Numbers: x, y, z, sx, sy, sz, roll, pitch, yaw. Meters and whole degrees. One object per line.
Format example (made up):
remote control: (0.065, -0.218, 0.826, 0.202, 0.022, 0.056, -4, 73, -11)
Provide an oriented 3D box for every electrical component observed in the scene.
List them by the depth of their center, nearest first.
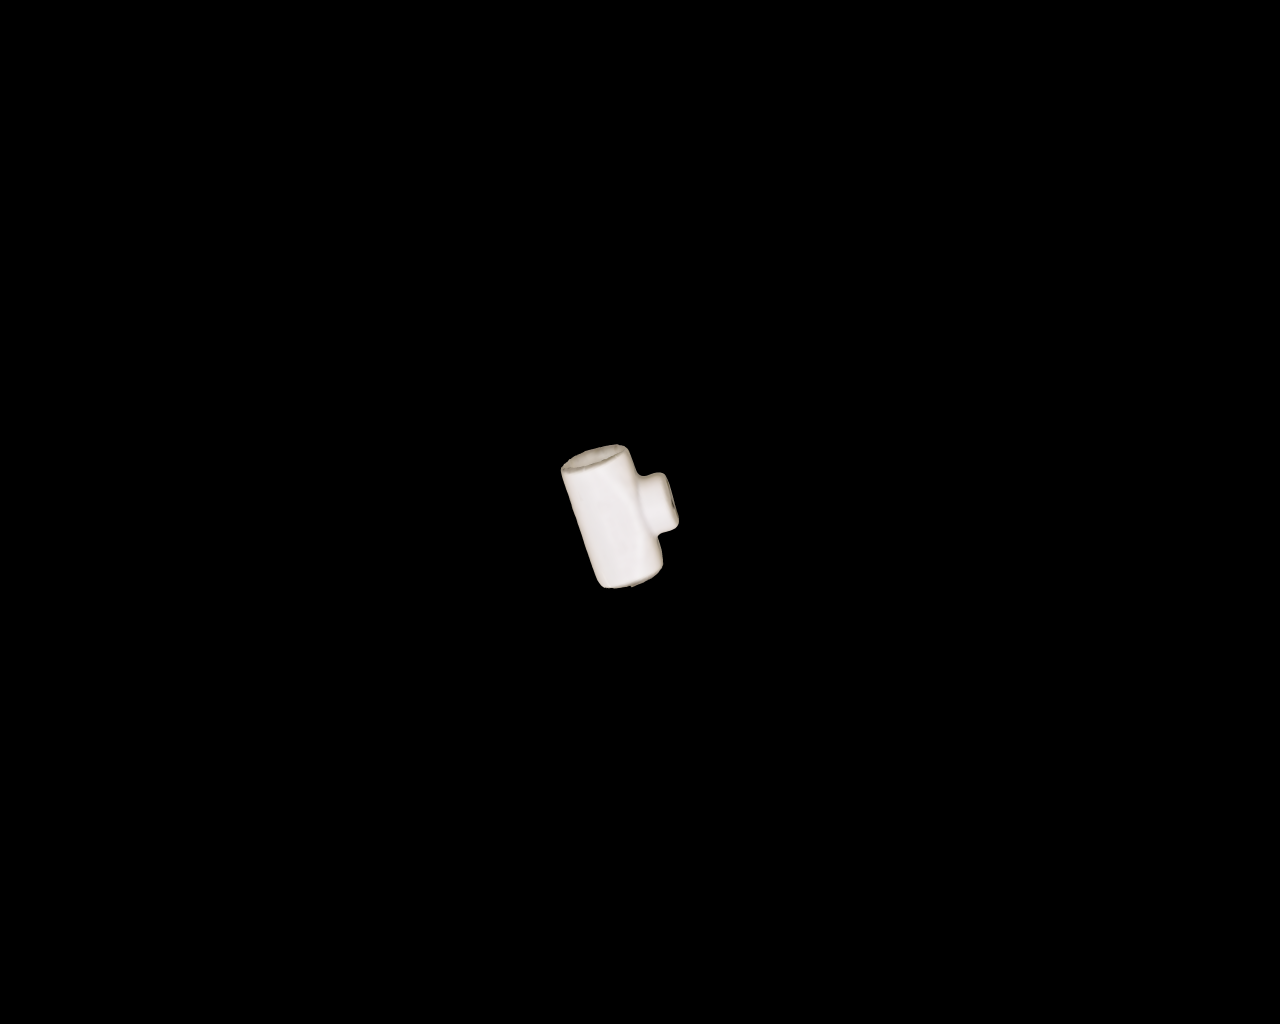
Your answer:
electrical component: (0.001, -0.003, 0.650, 0.079, 0.077, 0.044, -17, 16, 5)
